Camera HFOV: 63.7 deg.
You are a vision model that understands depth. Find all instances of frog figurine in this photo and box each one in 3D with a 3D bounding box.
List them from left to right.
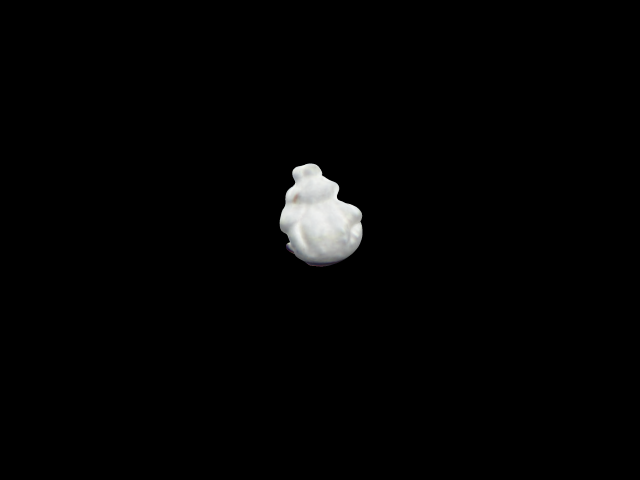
[{"bbox_3d":[0.003,-0.043,0.850,0.137,0.156,0.125,2,28,3],"label":"frog figurine"}]
